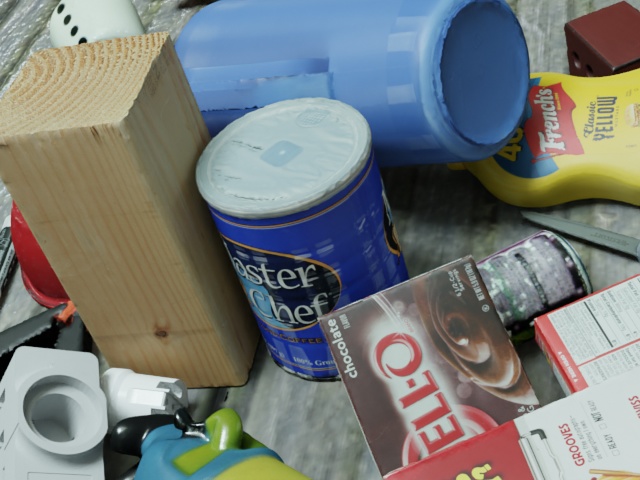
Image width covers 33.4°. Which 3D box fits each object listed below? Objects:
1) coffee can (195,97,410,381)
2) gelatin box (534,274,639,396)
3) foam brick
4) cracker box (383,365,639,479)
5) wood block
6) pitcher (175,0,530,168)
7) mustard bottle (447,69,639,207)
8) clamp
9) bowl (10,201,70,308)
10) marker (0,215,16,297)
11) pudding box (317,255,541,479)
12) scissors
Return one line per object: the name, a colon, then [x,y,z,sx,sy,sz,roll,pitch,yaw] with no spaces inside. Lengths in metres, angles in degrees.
coffee can: [-0.004,0.001,0.642,0.103,0.140,0.103,-11,40,9]
gelatin box: [0.172,0.060,0.579,0.089,0.030,0.073,-23,51,-1]
foam brick: [0.219,-0.129,0.775,0.051,0.053,0.078,-22,39,-3]
cracker box: [0.159,0.139,0.472,0.213,0.072,0.164,-23,38,-4]
wood block: [-0.107,-0.010,0.645,0.091,0.206,0.090,-5,41,17]
pitcher: [0.009,-0.106,0.722,0.243,0.145,0.149,5,58,47]
mustard bottle: [0.160,-0.069,0.719,0.192,0.058,0.096,1,66,25]
clamp: [-0.204,0.122,0.664,0.165,0.036,0.209,22,50,27]
bowl: [-0.172,-0.031,0.782,0.162,0.055,0.162,-19,47,21]
marker: [-0.244,0.026,0.807,0.020,0.020,0.121,-10,40,11]
pudding box: [0.060,0.077,0.565,0.090,0.039,0.113,-22,77,-5]
scissors: [0.202,0.022,0.634,0.202,0.016,0.096,7,45,29]
